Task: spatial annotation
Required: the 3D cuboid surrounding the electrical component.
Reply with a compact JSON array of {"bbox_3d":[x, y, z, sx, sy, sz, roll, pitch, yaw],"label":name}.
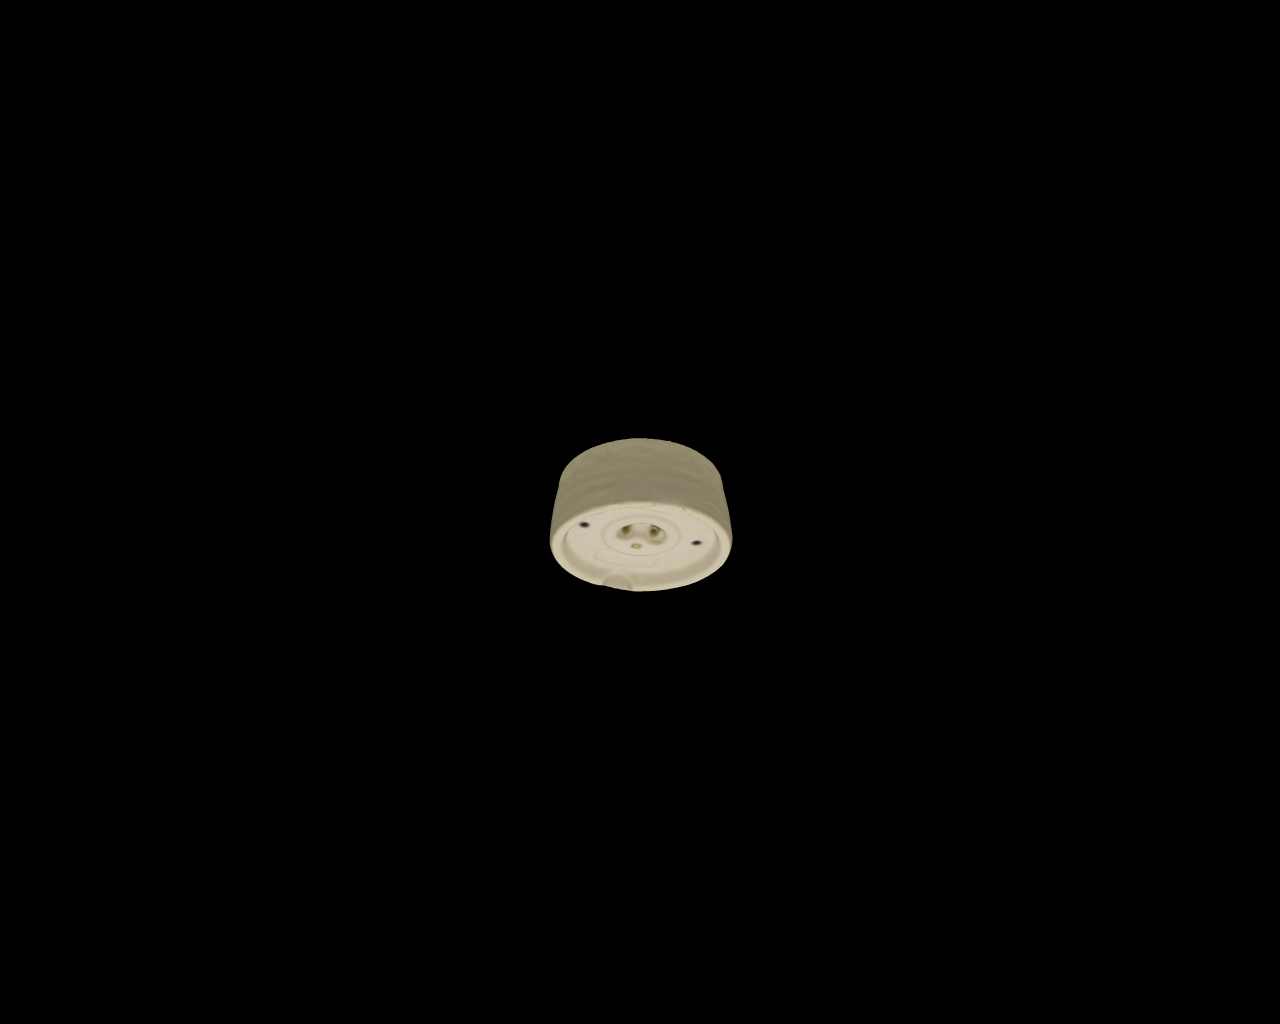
[{"bbox_3d":[0.001,-0.003,0.650,0.108,0.060,0.108,0,-32,0],"label":"electrical component"}]
